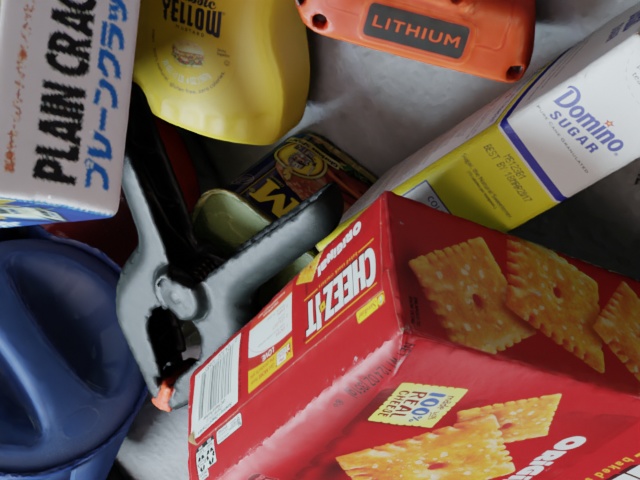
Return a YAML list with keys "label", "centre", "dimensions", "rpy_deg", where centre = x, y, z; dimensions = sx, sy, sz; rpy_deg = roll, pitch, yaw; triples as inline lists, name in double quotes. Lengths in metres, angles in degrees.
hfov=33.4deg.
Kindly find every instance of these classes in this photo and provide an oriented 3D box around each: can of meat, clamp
- label: "can of meat"
  centre: [-0.003, 0.001, 0.538]
  dimensions: [0.102, 0.083, 0.058]
  rpy_deg: [38, 131, 8]
- label: "clamp"
  centre: [-0.049, 0.018, 0.495]
  dimensions: [0.120, 0.039, 0.171]
  rpy_deg: [24, 131, 25]

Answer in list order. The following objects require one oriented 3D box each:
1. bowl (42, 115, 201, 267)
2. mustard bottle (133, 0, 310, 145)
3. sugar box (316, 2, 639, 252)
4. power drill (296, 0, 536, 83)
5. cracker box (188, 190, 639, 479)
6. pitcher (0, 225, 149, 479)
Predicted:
- label: "bowl"
  centre: [-0.123, -0.037, 0.603]
  dimensions: [0.162, 0.055, 0.162]
  rpy_deg: [21, 136, 22]
- label: "mustard bottle"
  centre: [-0.044, -0.143, 0.493]
  dimensions: [0.096, 0.058, 0.192]
  rpy_deg: [23, 128, 19]
- label: "sugar box"
  centre: [0.086, -0.039, 0.450]
  dimensions: [0.177, 0.093, 0.048]
  rpy_deg: [-30, 99, 42]
- label: "power drill"
  centre: [0.073, -0.152, 0.394]
  dimensions: [0.184, 0.057, 0.188]
  rpy_deg: [15, 132, -2]
- label: "cracker box"
  centre: [0.071, 0.077, 0.470]
  dimensions: [0.213, 0.072, 0.164]
  rpy_deg: [19, 139, -27]
- label: "pitcher"
  centre: [-0.174, 0.112, 0.643]
  dimensions: [0.145, 0.149, 0.243]
  rpy_deg: [33, 152, 3]
